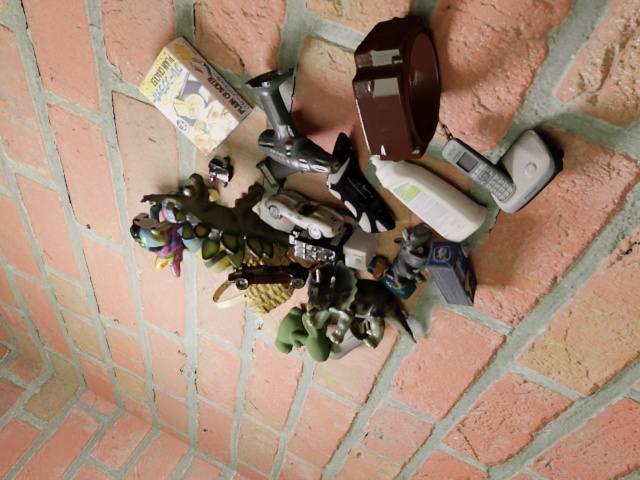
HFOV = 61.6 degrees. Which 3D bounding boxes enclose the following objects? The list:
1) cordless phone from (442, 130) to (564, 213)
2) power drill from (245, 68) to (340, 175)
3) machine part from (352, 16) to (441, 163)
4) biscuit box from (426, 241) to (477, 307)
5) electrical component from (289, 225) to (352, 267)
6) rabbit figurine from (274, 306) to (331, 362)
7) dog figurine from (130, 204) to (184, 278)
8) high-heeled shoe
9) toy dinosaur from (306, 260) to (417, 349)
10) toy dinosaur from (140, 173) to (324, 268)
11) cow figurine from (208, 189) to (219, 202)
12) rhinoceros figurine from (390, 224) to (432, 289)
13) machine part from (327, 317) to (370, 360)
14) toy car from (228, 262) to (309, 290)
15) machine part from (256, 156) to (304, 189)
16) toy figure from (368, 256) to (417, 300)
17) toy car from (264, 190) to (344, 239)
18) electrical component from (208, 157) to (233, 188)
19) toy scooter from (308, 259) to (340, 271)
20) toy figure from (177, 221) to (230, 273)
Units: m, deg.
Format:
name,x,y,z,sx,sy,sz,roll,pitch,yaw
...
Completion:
name,x,y,z,sx,sy,sz,roll,pitch,yaw
cordless phone,0.323,-0.149,0.963,0.184,0.089,0.146,35,140,4
power drill,-0.059,-0.237,1.086,0.232,0.086,0.207,20,143,49
machine part,0.135,-0.248,0.890,0.087,0.201,0.201,3,131,26
biscuit box,0.290,0.077,1.170,0.063,0.059,0.202,5,153,30
electrical component,-0.003,-0.004,1.282,0.134,0.115,0.058,18,132,17
rabbit figurine,-0.026,0.276,1.563,0.170,0.121,0.159,31,112,37
dog figurine,-0.461,0.022,1.558,0.109,0.191,0.219,12,120,14
high-heeled shoe,0.097,-0.112,1.143,0.145,0.086,0.248,16,142,16
toy dinosaur,0.109,0.161,1.345,0.131,0.404,0.192,41,116,53
toy dinosaur,-0.201,-0.034,1.313,0.471,0.198,0.105,12,149,-12
cow figurine,-0.311,-0.065,1.453,0.098,0.068,0.167,13,133,29
rhinoceros figurine,0.210,0.034,1.202,0.073,0.112,0.190,-11,154,-11
machine part,0.076,0.280,1.539,0.079,0.079,0.243,36,139,-3
toy car,-0.127,0.085,1.337,0.202,0.089,0.053,1,115,-7
machine part,-0.085,-0.165,1.237,0.139,0.039,0.084,-17,111,44
toy figure,0.162,0.085,1.311,0.154,0.058,0.064,37,134,3
toy car,-0.038,-0.063,1.258,0.202,0.073,0.056,27,132,24
electrical component,-0.250,-0.175,1.342,0.063,0.021,0.094,26,139,9
toy scooter,0.010,0.114,1.422,0.135,0.075,0.183,2,127,30
toy figure,-0.327,0.017,1.525,0.180,0.089,0.082,40,173,-15
